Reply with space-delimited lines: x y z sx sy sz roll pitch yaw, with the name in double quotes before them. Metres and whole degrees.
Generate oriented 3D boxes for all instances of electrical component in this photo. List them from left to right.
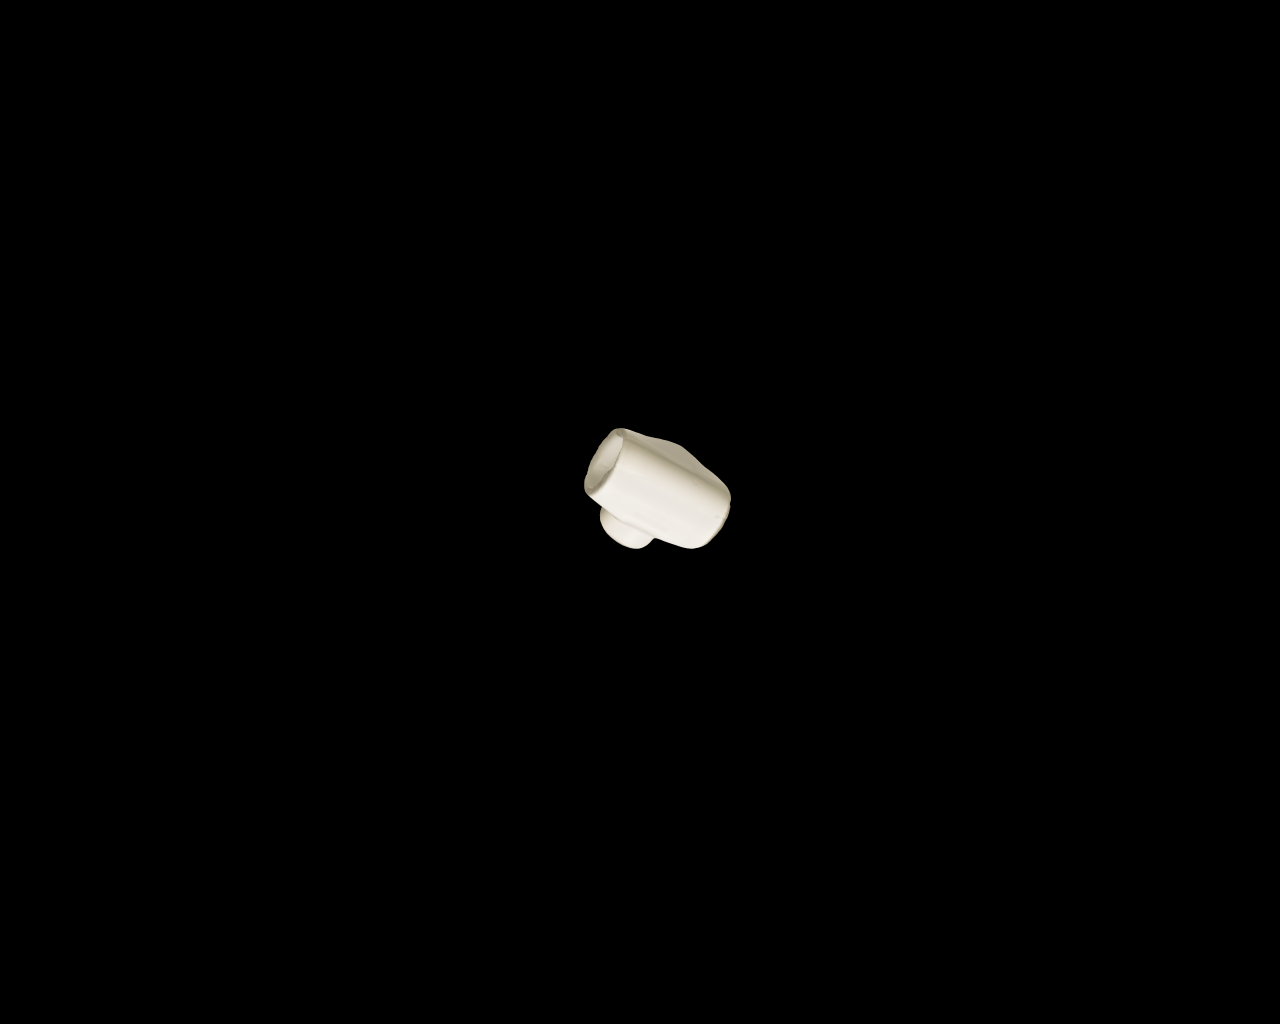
"electrical component" 0.001 -0.003 0.650 0.077 0.043 0.079 27 -53 -22
